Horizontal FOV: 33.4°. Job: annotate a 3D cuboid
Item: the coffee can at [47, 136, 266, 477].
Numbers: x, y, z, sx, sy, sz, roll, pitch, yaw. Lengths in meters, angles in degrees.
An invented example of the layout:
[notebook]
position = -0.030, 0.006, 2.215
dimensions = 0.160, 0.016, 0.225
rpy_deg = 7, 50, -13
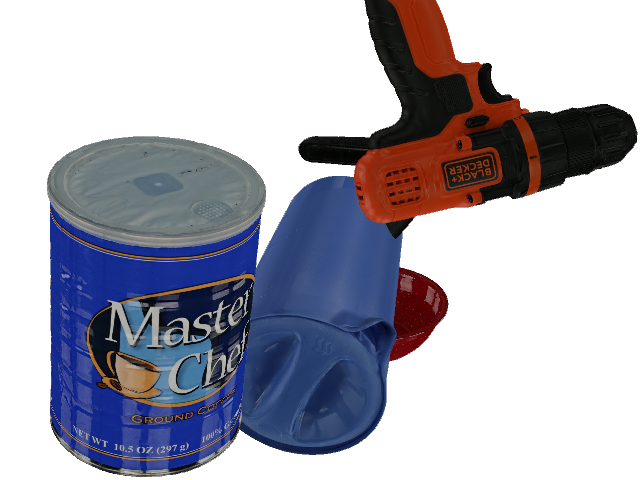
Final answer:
[coffee can]
position = -0.085, 0.032, 0.539
dimensions = 0.102, 0.140, 0.103
rpy_deg = 6, 29, -3

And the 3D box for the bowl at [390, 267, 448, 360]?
[bowl]
position = 0.061, 0.089, 1.192
dimensions = 0.162, 0.055, 0.162
rpy_deg = -1, 28, 0

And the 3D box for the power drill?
[power drill]
position = 0.097, -0.115, 0.661
dimensions = 0.184, 0.187, 0.057
rpy_deg = -14, 8, -9

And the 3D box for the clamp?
[clamp]
position = 0.097, -0.063, 0.957
dimensions = 0.210, 0.164, 0.036
rpy_deg = -16, -44, -3

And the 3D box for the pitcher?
[pitcher]
position = -0.007, 0.052, 0.878
dimensions = 0.149, 0.145, 0.242
rpy_deg = 10, 33, 5
